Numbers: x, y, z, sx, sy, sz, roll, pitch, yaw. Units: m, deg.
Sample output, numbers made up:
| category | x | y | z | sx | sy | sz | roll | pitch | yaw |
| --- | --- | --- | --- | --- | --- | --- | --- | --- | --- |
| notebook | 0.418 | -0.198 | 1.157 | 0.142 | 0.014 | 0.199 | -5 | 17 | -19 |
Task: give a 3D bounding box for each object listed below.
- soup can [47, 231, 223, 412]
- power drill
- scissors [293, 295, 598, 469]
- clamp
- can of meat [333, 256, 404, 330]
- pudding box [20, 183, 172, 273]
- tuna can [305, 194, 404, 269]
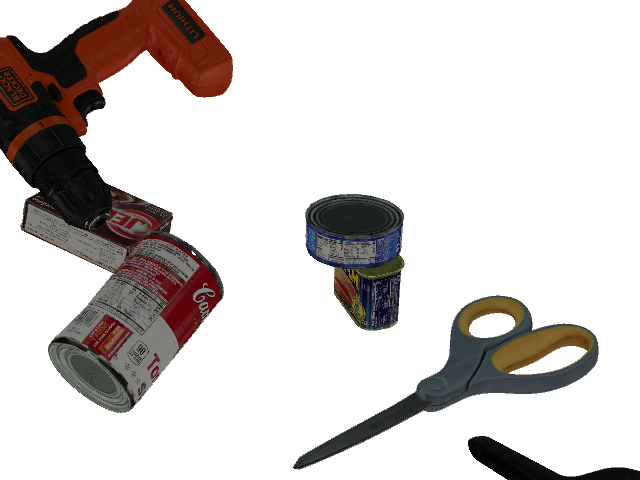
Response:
| category | x | y | z | sx | sy | sz | roll | pitch | yaw |
| --- | --- | --- | --- | --- | --- | --- | --- | --- | --- |
| soup can | -0.119 | 0.052 | 0.693 | 0.069 | 0.068 | 0.102 | 0 | 42 | 43 |
| power drill | -0.162 | -0.112 | 0.814 | 0.187 | 0.184 | 0.057 | -31 | -16 | -29 |
| scissors | 0.065 | 0.076 | 0.622 | 0.201 | 0.016 | 0.096 | -13 | 32 | -16 |
| clamp | 0.202 | 0.229 | 0.862 | 0.210 | 0.036 | 0.164 | 2 | 36 | 24 |
| can of meat | 0.053 | 0.043 | 1.229 | 0.057 | 0.084 | 0.102 | -13 | 37 | -18 |
| pudding box | -0.209 | -0.018 | 1.005 | 0.113 | 0.039 | 0.090 | 22 | 27 | 10 |
| tuna can | 0.029 | -0.008 | 0.930 | 0.086 | 0.034 | 0.086 | 1 | 27 | -1 |
